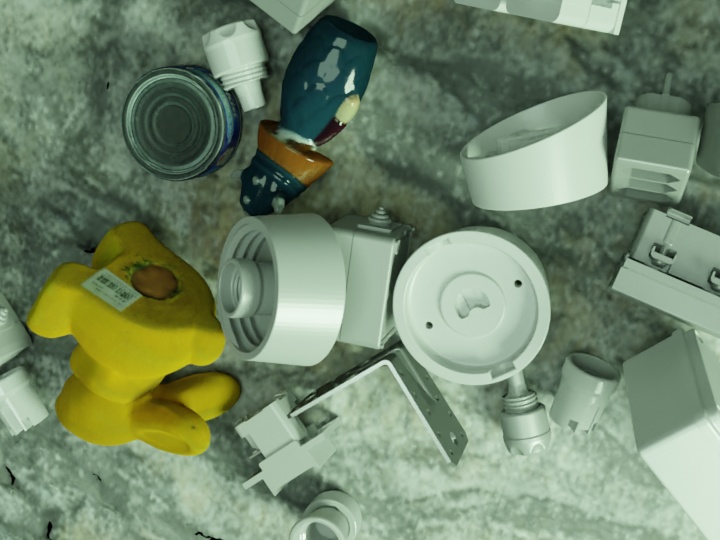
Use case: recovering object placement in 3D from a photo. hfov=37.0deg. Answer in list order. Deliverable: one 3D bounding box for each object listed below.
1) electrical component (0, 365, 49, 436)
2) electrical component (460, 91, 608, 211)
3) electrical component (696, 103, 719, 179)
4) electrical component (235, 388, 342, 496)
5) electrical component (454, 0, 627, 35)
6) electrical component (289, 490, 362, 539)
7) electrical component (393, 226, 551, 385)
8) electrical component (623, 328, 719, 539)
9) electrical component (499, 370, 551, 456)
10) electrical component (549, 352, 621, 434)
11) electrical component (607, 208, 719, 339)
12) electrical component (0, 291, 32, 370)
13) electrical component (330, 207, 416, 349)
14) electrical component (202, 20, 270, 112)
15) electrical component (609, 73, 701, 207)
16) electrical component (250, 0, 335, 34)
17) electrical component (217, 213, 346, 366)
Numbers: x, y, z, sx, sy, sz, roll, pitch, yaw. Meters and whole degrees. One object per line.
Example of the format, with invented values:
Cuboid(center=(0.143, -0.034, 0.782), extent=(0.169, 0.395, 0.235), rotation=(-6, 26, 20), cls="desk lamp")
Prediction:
Cuboid(center=(-0.284, 0.108, 0.887), extent=(0.040, 0.040, 0.046), rotation=(-25, 100, 19), cls="electrical component")
Cuboid(center=(0.116, -0.077, 0.709), extent=(0.099, 0.099, 0.064), rotation=(-6, 106, 16), cls="electrical component")
Cuboid(center=(0.262, -0.080, 0.667), extent=(0.099, 0.099, 0.064), rotation=(16, 112, 11), cls="electrical component")
Cuboid(center=(-0.059, 0.130, 0.829), extent=(0.081, 0.042, 0.063), rotation=(-35, 88, 19), cls="electrical component")
Cuboid(center=(0.123, -0.248, 0.658), extent=(0.105, 0.060, 0.186), rotation=(31, 114, 52), cls="electrical component")
Cuboid(center=(-0.025, 0.199, 0.827), extent=(0.045, 0.055, 0.045), rotation=(3, 103, 15), cls="electrical component")
Cuboid(center=(0.082, 0.020, 0.756), extent=(0.108, 0.060, 0.108), rotation=(3, 103, 15), cls="electrical component")
Cuboid(center=(0.226, 0.111, 0.700), extent=(0.056, 0.108, 0.108), rotation=(-33, 108, 22), cls="electrical component")
Cuboid(center=(0.117, 0.101, 0.778), extent=(0.035, 0.035, 0.061), rotation=(-10, 96, 17), cls="electrical component")
Cuboid(center=(0.158, 0.088, 0.762), extent=(0.040, 0.040, 0.046), rotation=(21, 111, 10), cls="electrical component")
Cuboid(center=(0.234, 0.009, 0.708), extent=(0.121, 0.079, 0.063), rotation=(24, 92, 9), cls="electrical component")
Cuboid(center=(-0.316, 0.063, 0.873), extent=(0.096, 0.062, 0.061), rotation=(-31, 92, 19), cls="electrical component")
Cuboid(center=(0.000, 0.000, 0.774), extent=(0.061, 0.062, 0.096), rotation=(11, 104, 13), cls="electrical component")
Cuboid(center=(-0.085, -0.146, 0.775), extent=(0.043, 0.043, 0.062), rotation=(-16, 98, 18), cls="electrical component")
Cuboid(center=(0.195, -0.091, 0.704), extent=(0.047, 0.065, 0.076), rotation=(12, 76, 13), cls="electrical component")
Cuboid(center=(-0.039, -0.196, 0.741), extent=(0.047, 0.083, 0.075), rotation=(39, 147, 4), cls="electrical component")
Cuboid(center=(-0.063, 0.013, 0.742), extent=(0.108, 0.060, 0.108), rotation=(-4, 85, 59), cls="electrical component")
